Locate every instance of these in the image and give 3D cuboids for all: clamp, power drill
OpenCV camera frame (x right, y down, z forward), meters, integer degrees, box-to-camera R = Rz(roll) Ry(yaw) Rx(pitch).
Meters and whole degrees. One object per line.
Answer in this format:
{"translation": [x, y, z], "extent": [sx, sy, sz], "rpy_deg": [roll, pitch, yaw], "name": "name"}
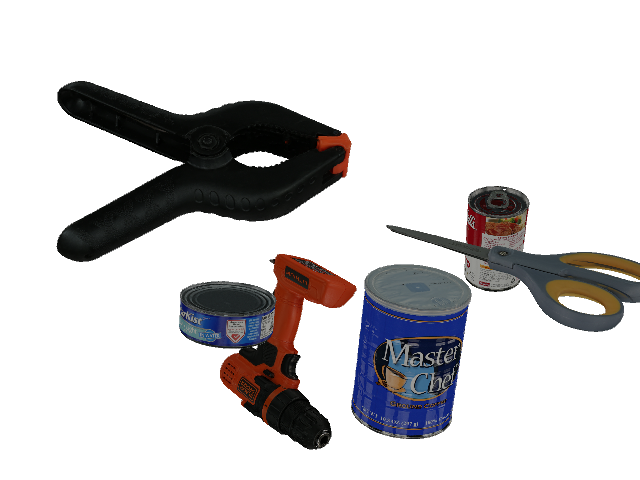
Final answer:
{"translation": [-0.072, -0.052, 0.609], "extent": [0.171, 0.120, 0.039], "rpy_deg": [-9, -28, -15], "name": "clamp"}
{"translation": [-0.028, 0.122, 1.212], "extent": [0.057, 0.188, 0.185], "rpy_deg": [15, 11, -46], "name": "power drill"}

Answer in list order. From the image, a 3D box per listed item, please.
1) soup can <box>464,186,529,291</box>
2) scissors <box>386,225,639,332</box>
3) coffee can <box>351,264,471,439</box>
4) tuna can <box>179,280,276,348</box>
{"translation": [0.199, -0.002, 1.212], "extent": [0.068, 0.102, 0.068], "rpy_deg": [-1, 32, 1], "name": "soup can"}
{"translation": [0.132, 0.024, 0.749], "extent": [0.202, 0.016, 0.096], "rpy_deg": [8, 30, 17], "name": "scissors"}
{"translation": [0.087, 0.107, 1.045], "extent": [0.103, 0.140, 0.103], "rpy_deg": [4, 22, -2], "name": "coffee can"}
{"translation": [-0.083, 0.066, 0.952], "extent": [0.086, 0.034, 0.086], "rpy_deg": [5, 16, -2], "name": "tuna can"}
